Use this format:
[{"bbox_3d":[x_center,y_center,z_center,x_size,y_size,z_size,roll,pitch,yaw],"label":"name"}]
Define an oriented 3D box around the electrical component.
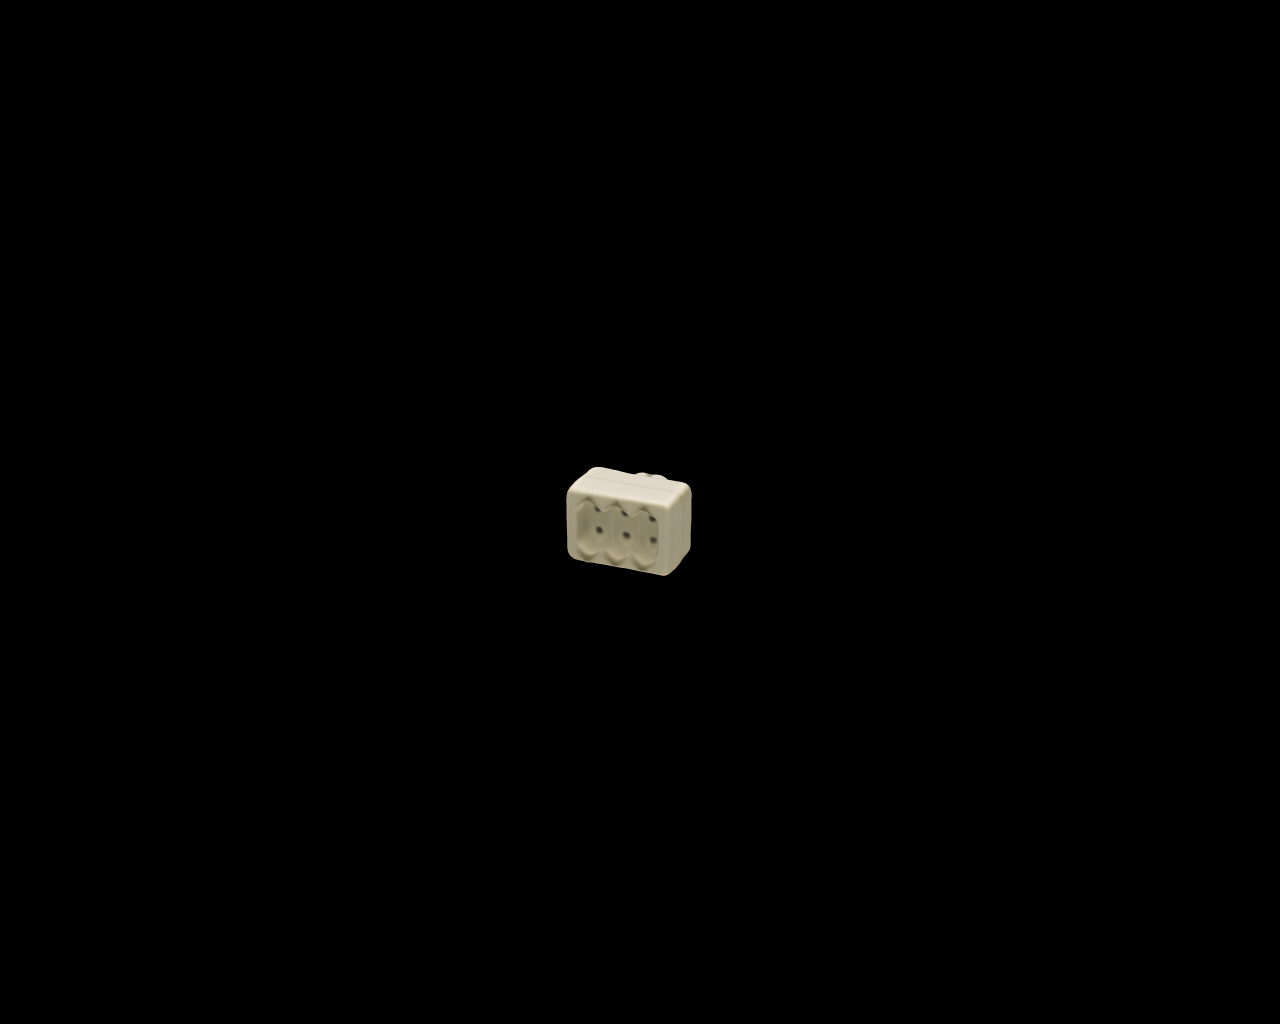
[{"bbox_3d":[0.001,-0.003,0.650,0.066,0.047,0.077,10,28,20],"label":"electrical component"}]
